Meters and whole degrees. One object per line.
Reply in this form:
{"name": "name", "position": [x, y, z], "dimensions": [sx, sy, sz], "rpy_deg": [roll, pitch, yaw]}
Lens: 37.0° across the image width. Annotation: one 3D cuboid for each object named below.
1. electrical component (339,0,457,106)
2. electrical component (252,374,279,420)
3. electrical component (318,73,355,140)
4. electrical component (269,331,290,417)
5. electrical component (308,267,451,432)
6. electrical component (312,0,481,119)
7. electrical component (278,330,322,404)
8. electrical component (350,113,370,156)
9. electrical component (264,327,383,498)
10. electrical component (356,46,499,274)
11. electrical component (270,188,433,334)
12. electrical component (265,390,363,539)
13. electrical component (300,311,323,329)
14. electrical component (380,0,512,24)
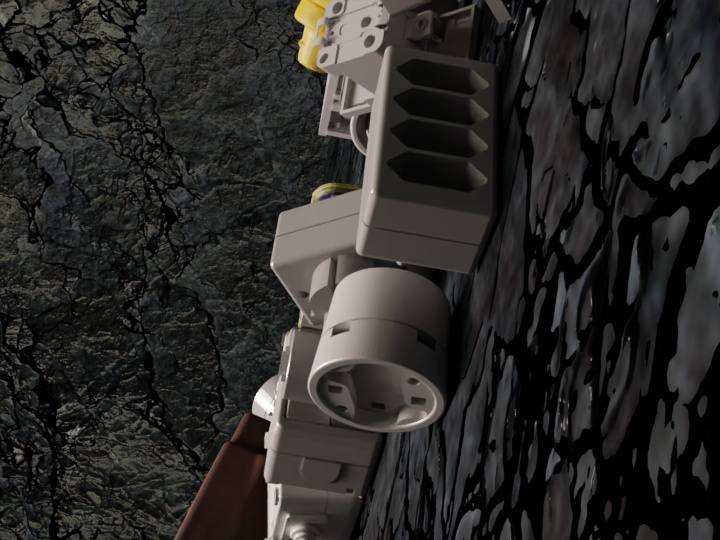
{"name": "electrical component", "position": [0.024, -0.143, 0.636], "dimensions": [0.050, 0.056, 0.089], "rpy_deg": [113, 167, -71]}
{"name": "electrical component", "position": [-0.050, 0.159, 0.916], "dimensions": [0.074, 0.052, 0.138], "rpy_deg": [38, 140, 37]}
{"name": "electrical component", "position": [0.014, -0.168, 0.783], "dimensions": [0.150, 0.062, 0.089], "rpy_deg": [109, 170, -65]}
{"name": "electrical component", "position": [-0.026, 0.081, 0.787], "dimensions": [0.096, 0.061, 0.061], "rpy_deg": [69, -149, -83]}
{"name": "electrical component", "position": [0.010, 0.032, 0.438], "dimensions": [0.055, 0.055, 0.047], "rpy_deg": [106, 176, -53]}
{"name": "electrical component", "position": [0.015, -0.107, 0.527], "dimensions": [0.081, 0.064, 0.042], "rpy_deg": [-9, 64, 42]}
{"name": "electrical component", "position": [-0.007, 0.051, 0.533], "dimensions": [0.044, 0.065, 0.044], "rpy_deg": [-170, 90, -86]}
{"name": "electrical component", "position": [0.018, -0.102, 0.730], "dimensions": [0.065, 0.044, 0.044], "rpy_deg": [-78, -1, -72]}
{"name": "electrical component", "position": [-0.018, 0.076, 0.641], "dimensions": [0.096, 0.062, 0.061], "rpy_deg": [-85, 7, -48]}
{"name": "electrical component", "position": [0.024, -0.033, 0.438], "dimensions": [0.075, 0.047, 0.083], "rpy_deg": [105, 173, -51]}
{"name": "electrical component", "position": [-0.004, 0.005, 0.510], "dimensions": [0.076, 0.066, 0.047], "rpy_deg": [-84, -28, -45]}
{"name": "electrical component", "position": [-0.027, 0.131, 0.681], "dimensions": [0.061, 0.061, 0.096], "rpy_deg": [105, 165, -48]}
{"name": "electrical component", "position": [0.000, 0.005, 0.599], "dimensions": [0.078, 0.057, 0.058], "rpy_deg": [107, 172, -58]}
{"name": "electrical component", "position": [0.032, -0.165, 0.448], "dimensions": [0.078, 0.063, 0.121], "rpy_deg": [49, -145, -39]}
